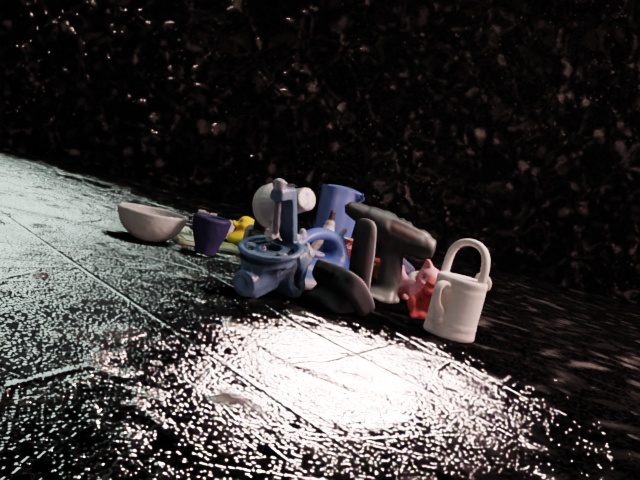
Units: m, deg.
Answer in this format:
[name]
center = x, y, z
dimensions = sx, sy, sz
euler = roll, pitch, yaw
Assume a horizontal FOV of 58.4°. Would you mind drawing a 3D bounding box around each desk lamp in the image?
[desk lamp]
center = -0.089, -0.037, 1.454
dimensions = 0.118, 0.213, 0.202
euler = 10, 6, -37

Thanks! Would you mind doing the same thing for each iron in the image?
[iron]
center = -0.018, 0.033, 1.288
dimensions = 0.118, 0.141, 0.259
euler = 17, 6, 34

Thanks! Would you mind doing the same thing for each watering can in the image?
[watering can]
center = 0.277, 0.093, 1.123
dimensions = 0.100, 0.194, 0.173
euler = 16, 5, 21

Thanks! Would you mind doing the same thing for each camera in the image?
[camera]
center = -0.128, -0.004, 1.638
dimensions = 0.142, 0.101, 0.137
euler = 16, 6, 25

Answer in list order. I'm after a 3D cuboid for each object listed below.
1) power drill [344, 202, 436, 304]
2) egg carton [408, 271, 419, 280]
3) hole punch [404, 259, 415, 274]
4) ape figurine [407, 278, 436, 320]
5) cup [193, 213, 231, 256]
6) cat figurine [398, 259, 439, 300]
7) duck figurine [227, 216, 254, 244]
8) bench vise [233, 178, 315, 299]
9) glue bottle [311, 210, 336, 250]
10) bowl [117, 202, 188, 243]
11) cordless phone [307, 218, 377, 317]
[power drill]
center = 0.147, 0.034, 1.343
dimensions = 0.229, 0.208, 0.076
euler = 14, 5, 6
[egg carton]
center = 0.290, 0.129, 1.477
dimensions = 0.150, 0.069, 0.107
euler = 14, 5, 7
[hole punch]
center = 0.235, 0.077, 1.783
dimensions = 0.101, 0.091, 0.108
euler = 10, 6, -35
[ape figurine]
center = 0.232, 0.125, 1.230
dimensions = 0.077, 0.092, 0.076
euler = 16, 6, 25
[cup]
center = -0.261, -0.011, 1.378
dimensions = 0.091, 0.095, 0.118
euler = 15, 5, 17
[cat figurine]
center = 0.241, 0.100, 1.383
dimensions = 0.127, 0.118, 0.067
euler = 17, 6, 36
[duck figurine]
center = -0.221, -0.027, 1.723
dimensions = 0.104, 0.086, 0.077
euler = 14, 5, -3
[bench vise]
center = -0.078, -0.003, 1.080
dimensions = 0.121, 0.220, 0.208
euler = 15, 5, 11
[glue bottle]
center = 0.014, 0.005, 1.500
dimensions = 0.078, 0.173, 0.037
euler = 13, 5, -7
[bowl]
center = -0.407, -0.036, 1.378
dimensions = 0.167, 0.075, 0.167
euler = 14, 5, -1
[cordless phone]
center = 0.054, 0.044, 1.113
dimensions = 0.094, 0.185, 0.147
euler = 10, 6, -38
